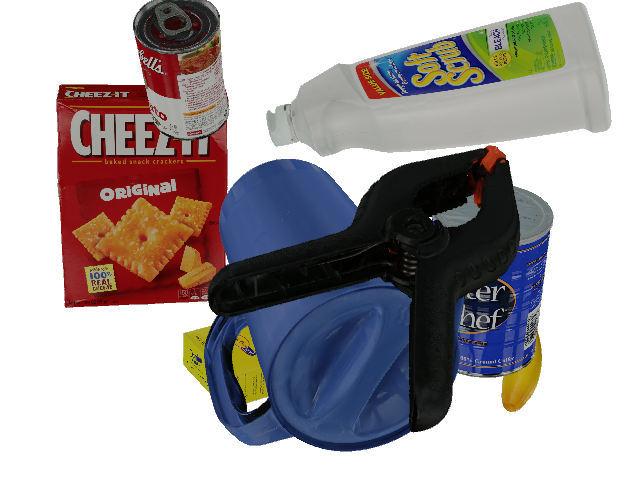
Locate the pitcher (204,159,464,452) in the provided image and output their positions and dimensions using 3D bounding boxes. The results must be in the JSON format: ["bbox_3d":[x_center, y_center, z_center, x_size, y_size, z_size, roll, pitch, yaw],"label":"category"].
[{"bbox_3d":[-0.010,0.039,0.795,0.149,0.145,0.243,3,26,-20],"label":"pitcher"}]

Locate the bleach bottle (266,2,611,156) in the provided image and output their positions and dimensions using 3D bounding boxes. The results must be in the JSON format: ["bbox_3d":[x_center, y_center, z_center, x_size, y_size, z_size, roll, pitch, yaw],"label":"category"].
[{"bbox_3d":[0.082,-0.106,0.804,0.251,0.102,0.068,-12,-43,12],"label":"bleach bottle"}]

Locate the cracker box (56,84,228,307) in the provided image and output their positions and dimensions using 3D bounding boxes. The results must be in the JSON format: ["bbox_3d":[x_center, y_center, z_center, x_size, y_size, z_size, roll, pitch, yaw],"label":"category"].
[{"bbox_3d":[-0.175,-0.043,1.060,0.164,0.214,0.072,-1,21,-10],"label":"cracker box"}]

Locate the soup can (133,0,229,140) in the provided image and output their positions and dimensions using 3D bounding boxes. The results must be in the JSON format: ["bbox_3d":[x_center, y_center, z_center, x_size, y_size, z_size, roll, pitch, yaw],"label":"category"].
[{"bbox_3d":[-0.111,-0.139,0.866,0.068,0.068,0.102,0,-37,1],"label":"soup can"}]

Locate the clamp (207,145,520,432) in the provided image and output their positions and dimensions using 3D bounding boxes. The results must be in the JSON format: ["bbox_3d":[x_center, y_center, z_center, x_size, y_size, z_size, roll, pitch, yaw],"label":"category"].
[{"bbox_3d":[0.047,0.014,0.492,0.171,0.039,0.120,-35,62,-30],"label":"clamp"}]

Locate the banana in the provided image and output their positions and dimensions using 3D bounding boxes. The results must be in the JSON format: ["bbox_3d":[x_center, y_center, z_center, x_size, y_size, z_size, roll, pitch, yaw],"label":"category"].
[{"bbox_3d":[0.200,0.107,1.142,0.069,0.037,0.198,-24,35,4],"label":"banana"}]

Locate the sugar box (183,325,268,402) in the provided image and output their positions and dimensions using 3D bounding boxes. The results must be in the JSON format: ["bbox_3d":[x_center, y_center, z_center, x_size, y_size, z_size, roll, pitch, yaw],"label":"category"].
[{"bbox_3d":[-0.039,0.108,1.073,0.175,0.048,0.093,-16,33,-30],"label":"sugar box"}]

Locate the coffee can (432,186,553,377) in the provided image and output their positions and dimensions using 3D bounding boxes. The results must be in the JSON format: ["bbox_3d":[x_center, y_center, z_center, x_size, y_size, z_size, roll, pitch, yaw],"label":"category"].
[{"bbox_3d":[0.145,0.034,0.938,0.103,0.140,0.103,0,31,0],"label":"coffee can"}]
